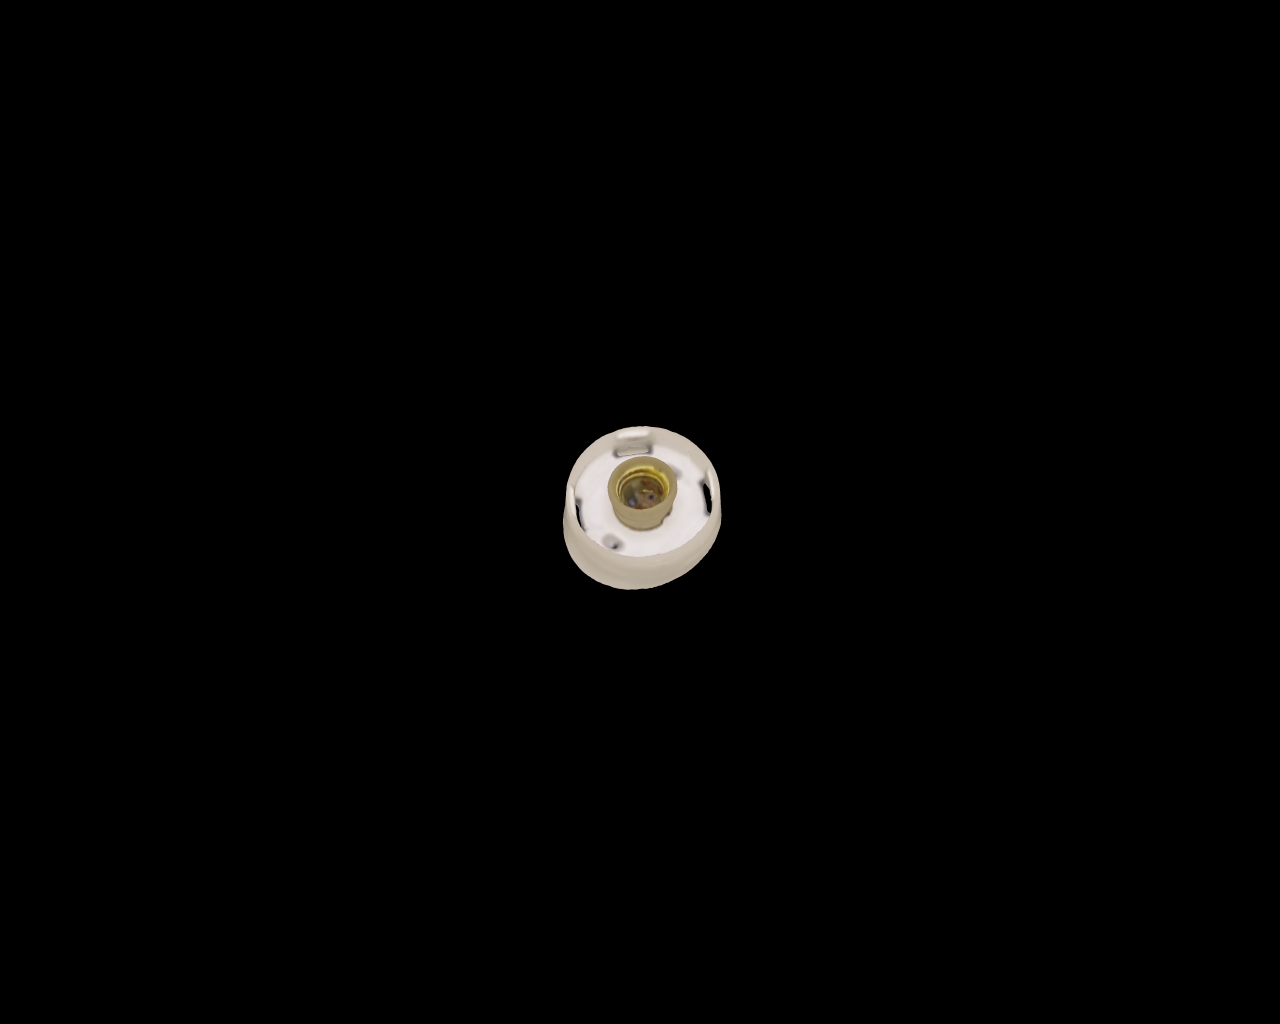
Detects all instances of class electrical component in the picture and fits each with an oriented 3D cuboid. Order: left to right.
[{"bbox_3d":[0.001,-0.003,0.650,0.099,0.099,0.064,0,-28,0],"label":"electrical component"}]
